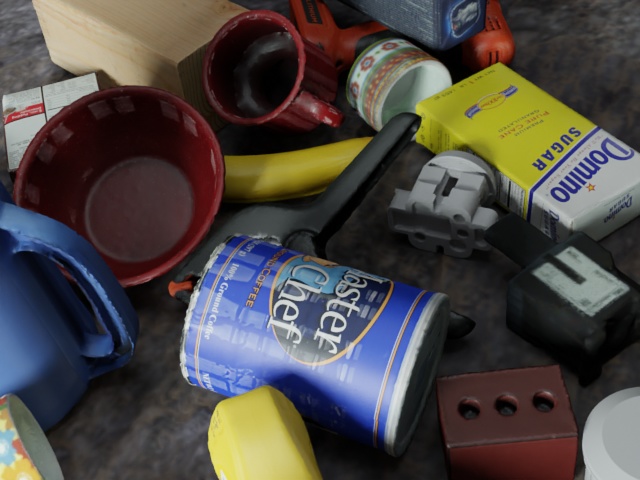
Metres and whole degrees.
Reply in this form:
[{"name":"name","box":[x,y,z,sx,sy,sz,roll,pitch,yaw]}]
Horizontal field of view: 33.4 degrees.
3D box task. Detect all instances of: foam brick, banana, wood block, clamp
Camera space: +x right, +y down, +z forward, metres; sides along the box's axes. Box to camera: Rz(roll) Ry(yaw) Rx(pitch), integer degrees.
[{"name":"foam brick","box":[0.111,0.113,0.640,0.078,0.051,0.053,-7,45,2]},{"name":"banana","box":[-0.045,-0.058,0.850,0.198,0.037,0.069,0,46,9]},{"name":"wood block","box":[-0.154,-0.179,0.952,0.206,0.090,0.090,30,56,32]},{"name":"clamp","box":[-0.005,0.001,0.748,0.210,0.036,0.164,-9,72,13]}]

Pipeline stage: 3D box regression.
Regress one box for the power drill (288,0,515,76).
[{"name":"power drill","box":[0.068,-0.207,0.968,0.187,0.057,0.184,-11,45,-2]}]

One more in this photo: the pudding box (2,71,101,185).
[{"name":"pudding box","box":[-0.221,-0.090,0.909,0.090,0.039,0.113,-15,46,-7]}]

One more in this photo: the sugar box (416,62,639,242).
[{"name":"sugar box","box":[0.163,-0.067,0.819,0.093,0.048,0.176,-29,47,-22]}]

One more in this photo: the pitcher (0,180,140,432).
[{"name":"pitcher","box":[-0.224,0.015,0.655,0.149,0.243,0.145,-37,54,-18]}]

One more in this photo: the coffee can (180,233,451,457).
[{"name":"coffee can","box":[-0.001,0.063,0.663,0.140,0.103,0.102,17,49,16]}]

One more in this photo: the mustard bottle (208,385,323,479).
[{"name":"mustard bottle","box":[-0.005,0.175,0.565,0.058,0.096,0.192,-18,45,-11]}]

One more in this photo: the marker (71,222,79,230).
[{"name":"marker","box":[-0.194,-0.009,0.837,0.020,0.020,0.121,5,46,14]}]

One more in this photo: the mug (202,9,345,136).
[{"name":"mug","box":[-0.027,-0.125,0.865,0.117,0.081,0.093,33,98,25]}]

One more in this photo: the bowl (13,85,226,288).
[{"name":"bowl","box":[-0.144,-0.033,0.803,0.162,0.055,0.162,-3,70,8]}]
